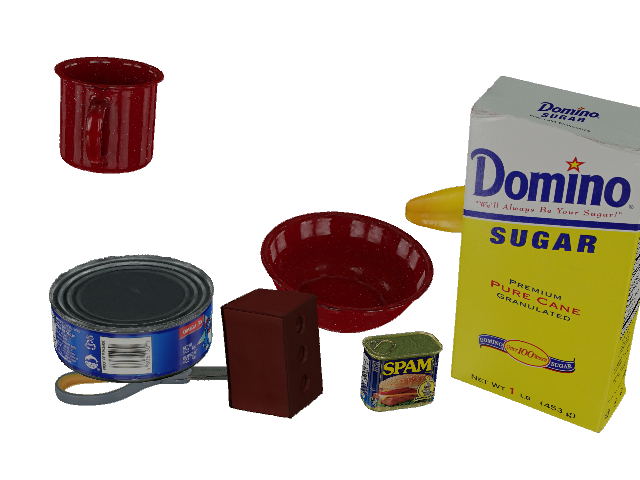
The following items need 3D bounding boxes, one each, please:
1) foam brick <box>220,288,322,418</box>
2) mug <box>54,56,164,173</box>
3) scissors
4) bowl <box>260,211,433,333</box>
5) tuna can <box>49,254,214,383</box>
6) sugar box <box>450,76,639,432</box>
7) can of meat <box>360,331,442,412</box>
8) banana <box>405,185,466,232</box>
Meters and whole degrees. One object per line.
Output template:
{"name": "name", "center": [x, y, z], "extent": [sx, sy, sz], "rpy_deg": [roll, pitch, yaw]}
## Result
{"name": "foam brick", "center": [-0.034, 0.079, 0.763], "extent": [0.051, 0.078, 0.052], "rpy_deg": [4, 17, 29]}
{"name": "mug", "center": [-0.185, -0.104, 0.922], "extent": [0.093, 0.081, 0.117], "rpy_deg": [5, 24, -5]}
{"name": "scissors", "center": [-0.138, 0.109, 0.961], "extent": [0.201, 0.016, 0.096], "rpy_deg": [-8, 32, -18]}
{"name": "bowl", "center": [0.022, 0.038, 1.000], "extent": [0.162, 0.055, 0.162], "rpy_deg": [6, 33, -4]}
{"name": "tuna can", "center": [-0.100, 0.040, 0.568], "extent": [0.086, 0.034, 0.086], "rpy_deg": [2, 25, -1]}
{"name": "sugar box", "center": [0.120, 0.010, 0.555], "extent": [0.093, 0.176, 0.048], "rpy_deg": [18, 41, 26]}
{"name": "can of meat", "center": [0.103, 0.172, 1.393], "extent": [0.102, 0.084, 0.057], "rpy_deg": [-4, 24, -18]}
{"name": "banana", "center": [0.157, -0.040, 0.770], "extent": [0.197, 0.037, 0.070], "rpy_deg": [-24, 33, -24]}
